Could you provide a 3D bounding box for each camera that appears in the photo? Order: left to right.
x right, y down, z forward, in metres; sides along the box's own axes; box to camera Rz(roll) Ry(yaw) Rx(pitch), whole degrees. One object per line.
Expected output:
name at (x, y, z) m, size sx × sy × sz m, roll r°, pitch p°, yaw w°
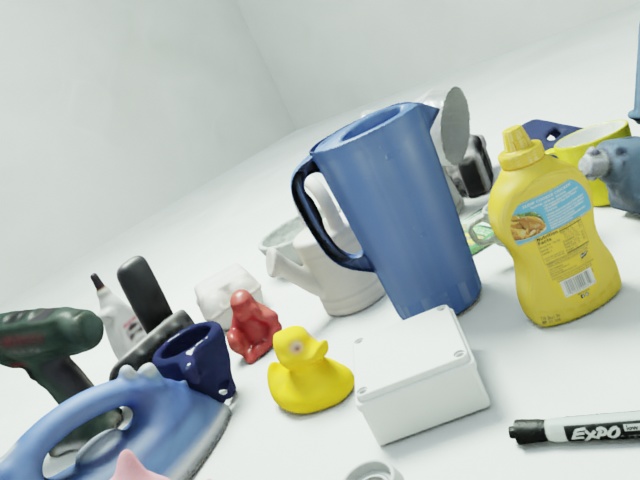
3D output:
camera at (0.236, -0.134, 1.042) m, size 0.136 × 0.101 × 0.143 m, roll -18°, pitch 18°, yaw 25°

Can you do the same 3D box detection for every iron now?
iron at (-0.216, 0.207, 0.581) m, size 0.118 × 0.141 × 0.259 m, roll -8°, pitch 24°, yaw 47°

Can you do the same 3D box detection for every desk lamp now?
desk lamp at (0.160, -0.129, 0.934) m, size 0.202 × 0.214 × 0.118 m, roll -11°, pitch 22°, yaw 41°

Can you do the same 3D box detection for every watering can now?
watering can at (0.008, 0.003, 0.787) m, size 0.100 × 0.194 × 0.173 m, roll -9°, pitch 23°, yaw 45°

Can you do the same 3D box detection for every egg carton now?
egg carton at (-0.157, 0.095, 0.976) m, size 0.107 × 0.069 × 0.150 m, roll -30°, pitch 16°, yaw -13°

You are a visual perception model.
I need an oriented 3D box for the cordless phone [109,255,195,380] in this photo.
cordless phone at (-0.262, 0.128, 0.824) m, size 0.093 × 0.185 × 0.148 m, roll -13°, pitch 20°, yaw 37°

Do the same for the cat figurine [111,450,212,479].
cat figurine at (-0.121, 0.217, 0.449) m, size 0.127 × 0.118 × 0.067 m, roll -19°, pitch 18°, yaw 23°

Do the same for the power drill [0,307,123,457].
power drill at (-0.372, 0.184, 0.772) m, size 0.229 × 0.209 × 0.075 m, roll -21°, pitch 17°, yaw 17°

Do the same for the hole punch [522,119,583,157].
hole punch at (0.367, -0.147, 0.900) m, size 0.100 × 0.091 × 0.109 m, roll -7°, pitch 25°, yaw 48°

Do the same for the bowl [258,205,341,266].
bowl at (-0.025, 0.005, 1.050) m, size 0.167 × 0.075 × 0.167 m, roll -24°, pitch 16°, yaw 8°

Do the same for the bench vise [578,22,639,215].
bench vise at (0.385, -0.147, 0.637) m, size 0.208 × 0.220 × 0.121 m, roll -33°, pitch 18°, yaw -22°

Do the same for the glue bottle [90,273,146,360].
glue bottle at (-0.329, 0.130, 0.941) m, size 0.037 × 0.173 × 0.078 m, roll -19°, pitch 18°, yaw 23°

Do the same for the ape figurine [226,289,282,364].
ape figurine at (-0.097, 0.111, 0.792) m, size 0.077 × 0.092 × 0.076 m, roll -23°, pitch 16°, yaw 11°

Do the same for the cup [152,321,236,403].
cup at (-0.141, 0.163, 0.690) m, size 0.092 × 0.095 × 0.117 m, roll -28°, pitch 16°, yaw -8°

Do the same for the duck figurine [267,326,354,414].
duck figurine at (-0.022, 0.133, 0.621) m, size 0.104 × 0.086 × 0.078 m, roll -13°, pitch 21°, yaw 39°
